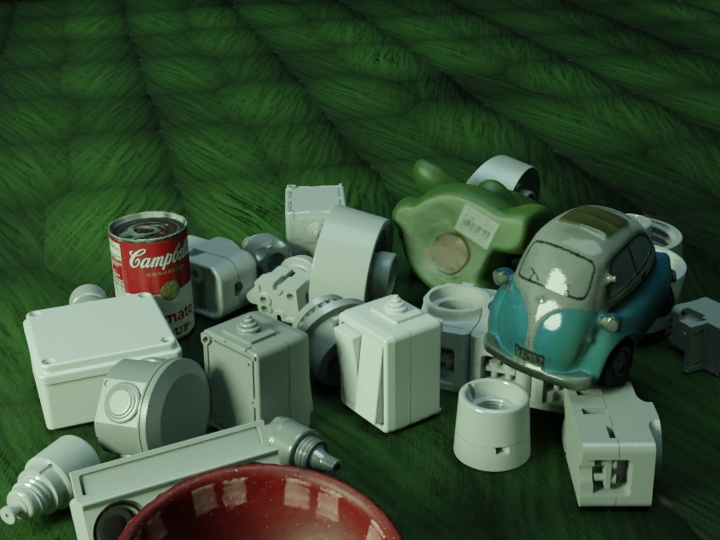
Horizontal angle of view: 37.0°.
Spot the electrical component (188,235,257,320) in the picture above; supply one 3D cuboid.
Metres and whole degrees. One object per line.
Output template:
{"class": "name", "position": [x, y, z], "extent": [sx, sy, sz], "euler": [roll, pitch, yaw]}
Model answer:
{"class": "electrical component", "position": [-0.145, 0.004, 1.012], "extent": [0.095, 0.053, 0.059], "euler": [16, 28, 33]}

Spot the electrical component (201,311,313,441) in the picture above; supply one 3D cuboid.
{"class": "electrical component", "position": [-0.074, 0.074, 0.794], "extent": [0.062, 0.096, 0.061], "euler": [21, 30, 40]}

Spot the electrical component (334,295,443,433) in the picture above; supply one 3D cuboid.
{"class": "electrical component", "position": [0.020, 0.065, 0.812], "extent": [0.061, 0.096, 0.062], "euler": [-17, 29, -32]}

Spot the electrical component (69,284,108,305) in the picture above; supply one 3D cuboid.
{"class": "electrical component", "position": [-0.240, 0.038, 0.955], "extent": [0.044, 0.044, 0.065], "euler": [-7, 20, -15]}

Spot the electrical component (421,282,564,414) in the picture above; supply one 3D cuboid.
{"class": "electrical component", "position": [0.125, 0.058, 0.868], "extent": [0.150, 0.061, 0.089], "euler": [9, 25, 22]}

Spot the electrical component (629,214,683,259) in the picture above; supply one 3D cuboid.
{"class": "electrical component", "position": [0.260, -0.020, 1.044], "extent": [0.108, 0.060, 0.108], "euler": [0, 23, 0]}

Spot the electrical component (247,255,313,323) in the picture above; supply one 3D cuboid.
{"class": "electrical component", "position": [-0.062, 0.017, 0.992], "extent": [0.066, 0.048, 0.055], "euler": [11, 34, 26]}

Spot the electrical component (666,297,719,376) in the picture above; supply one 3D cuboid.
{"class": "electrical component", "position": [0.296, 0.053, 0.900], "extent": [0.081, 0.042, 0.064], "euler": [-12, 22, -25]}

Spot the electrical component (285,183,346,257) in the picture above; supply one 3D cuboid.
{"class": "electrical component", "position": [-0.045, -0.045, 1.112], "extent": [0.062, 0.061, 0.096], "euler": [-2, 23, -3]}

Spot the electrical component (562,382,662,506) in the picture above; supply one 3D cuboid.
{"class": "electrical component", "position": [0.174, 0.118, 0.741], "extent": [0.056, 0.050, 0.089], "euler": [-1, 23, 3]}

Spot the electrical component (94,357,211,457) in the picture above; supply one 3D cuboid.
{"class": "electrical component", "position": [-0.145, 0.100, 0.760], "extent": [0.051, 0.080, 0.080], "euler": [4, 23, 25]}

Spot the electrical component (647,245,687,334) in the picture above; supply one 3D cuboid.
{"class": "electrical component", "position": [0.230, 0.020, 0.953], "extent": [0.108, 0.060, 0.108], "euler": [-1, 23, 0]}

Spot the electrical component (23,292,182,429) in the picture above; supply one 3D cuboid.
{"class": "electrical component", "position": [-0.205, 0.070, 0.859], "extent": [0.109, 0.056, 0.109], "euler": [-10, 25, -20]}

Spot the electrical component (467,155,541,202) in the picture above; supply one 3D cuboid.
{"class": "electrical component", "position": [0.145, -0.070, 1.122], "extent": [0.064, 0.099, 0.099], "euler": [19, 30, 27]}

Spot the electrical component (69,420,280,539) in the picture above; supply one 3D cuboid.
{"class": "electrical component", "position": [-0.112, 0.146, 0.663], "extent": [0.121, 0.078, 0.063], "euler": [-12, -2, -25]}

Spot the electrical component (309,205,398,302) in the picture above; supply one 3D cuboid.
{"class": "electrical component", "position": [0.000, 0.000, 0.956], "extent": [0.060, 0.108, 0.108], "euler": [11, 26, 12]}

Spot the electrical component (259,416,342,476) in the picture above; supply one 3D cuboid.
{"class": "electrical component", "position": [-0.040, 0.127, 0.750], "extent": [0.061, 0.035, 0.035], "euler": [19, 30, 34]}

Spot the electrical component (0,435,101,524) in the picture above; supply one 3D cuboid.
{"class": "electrical component", "position": [-0.207, 0.142, 0.714], "extent": [0.040, 0.040, 0.078], "euler": [10, 25, 24]}

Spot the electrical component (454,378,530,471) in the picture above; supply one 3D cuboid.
{"class": "electrical component", "position": [0.095, 0.109, 0.769], "extent": [0.055, 0.047, 0.055], "euler": [-1, 23, 0]}

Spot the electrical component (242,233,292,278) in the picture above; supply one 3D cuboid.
{"class": "electrical component", "position": [-0.097, -0.016, 1.071], "extent": [0.043, 0.043, 0.062], "euler": [-14, 26, -28]}
